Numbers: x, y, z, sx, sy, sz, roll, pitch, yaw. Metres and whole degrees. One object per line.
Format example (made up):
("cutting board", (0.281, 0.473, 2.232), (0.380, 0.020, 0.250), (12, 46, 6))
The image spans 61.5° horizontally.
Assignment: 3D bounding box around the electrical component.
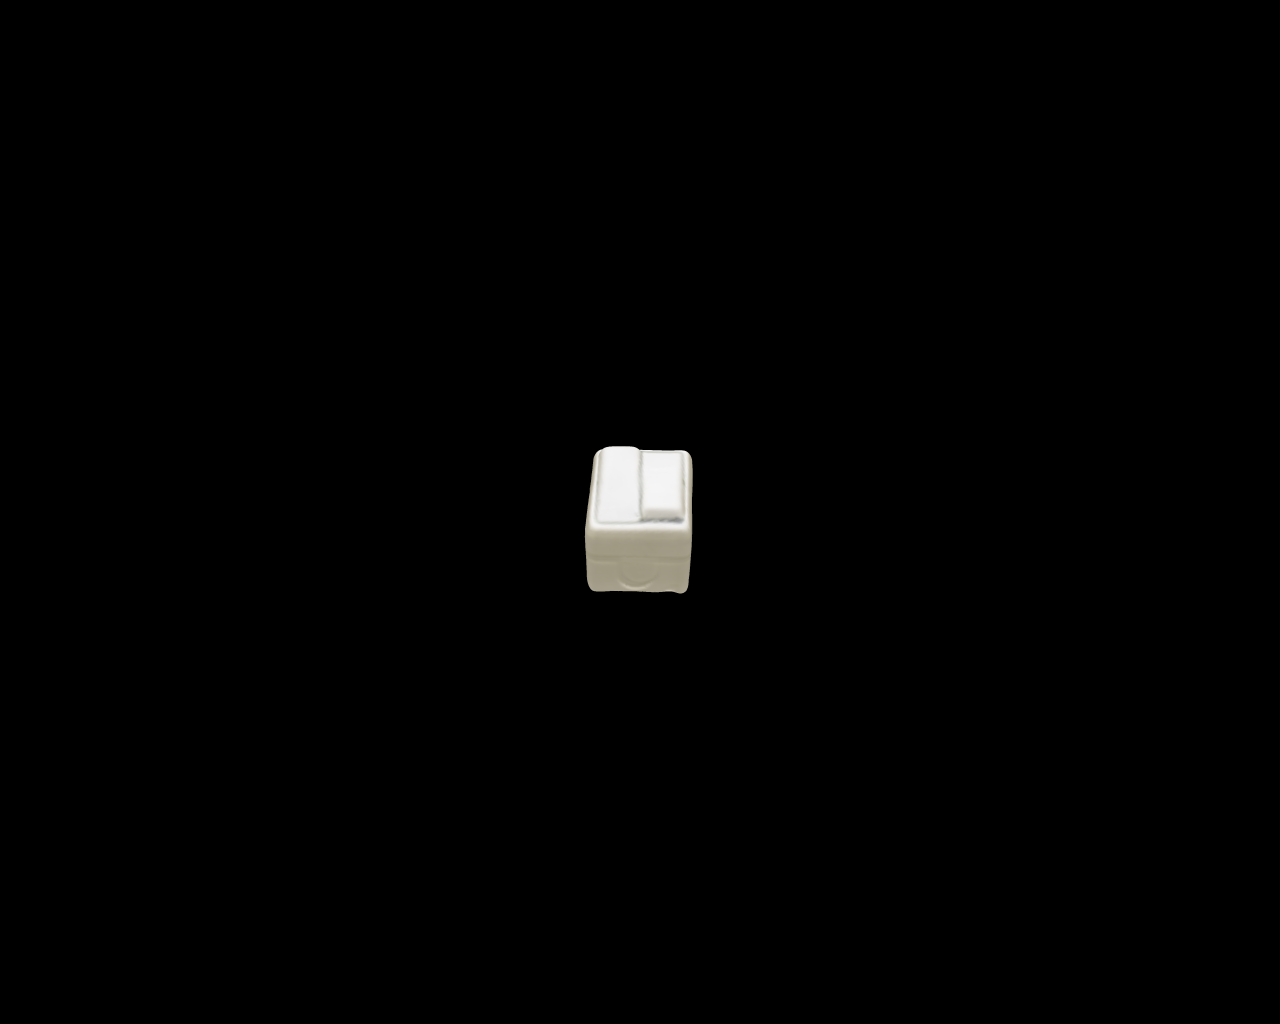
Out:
("electrical component", (0.001, -0.003, 0.650), (0.062, 0.061, 0.096), (2, 40, 2))
